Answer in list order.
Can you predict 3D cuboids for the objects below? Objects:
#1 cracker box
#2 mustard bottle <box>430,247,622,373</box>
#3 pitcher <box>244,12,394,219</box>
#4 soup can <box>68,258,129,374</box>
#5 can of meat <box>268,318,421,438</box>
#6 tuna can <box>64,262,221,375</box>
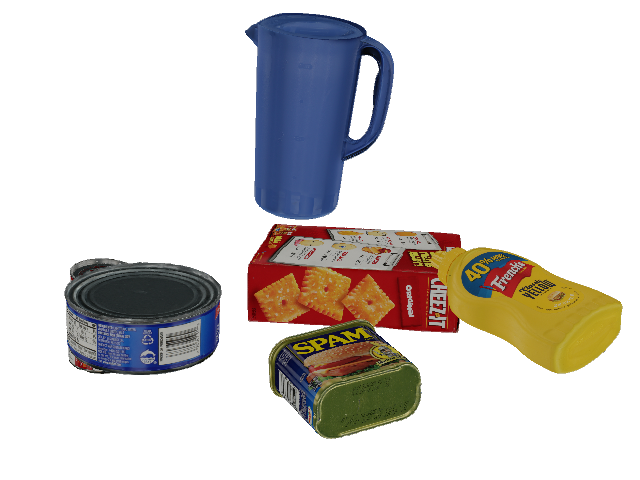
[{"bbox_3d":[0.041,0.039,1.131,0.214,0.072,0.164,4,15,6],"label":"cracker box"},{"bbox_3d":[0.177,0.052,0.997,0.096,0.058,0.192,-28,38,-31],"label":"mustard bottle"},{"bbox_3d":[-0.010,-0.152,1.324,0.144,0.243,0.149,-9,28,-29],"label":"pitcher"},{"bbox_3d":[-0.226,0.078,1.104,0.068,0.102,0.068,6,20,-2],"label":"soup can"},{"bbox_3d":[0.021,0.114,0.876,0.102,0.057,0.084,-12,25,-24],"label":"can of meat"},{"bbox_3d":[-0.098,0.042,0.594,0.086,0.034,0.086,3,19,-1],"label":"tuna can"}]
